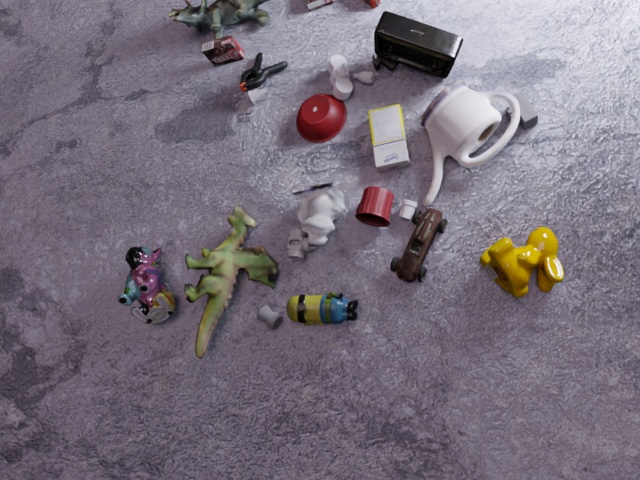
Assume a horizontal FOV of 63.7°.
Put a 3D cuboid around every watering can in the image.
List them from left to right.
[{"bbox_3d":[0.344,-0.266,1.336,0.345,0.228,0.103,-43,-27,11],"label":"watering can"}]

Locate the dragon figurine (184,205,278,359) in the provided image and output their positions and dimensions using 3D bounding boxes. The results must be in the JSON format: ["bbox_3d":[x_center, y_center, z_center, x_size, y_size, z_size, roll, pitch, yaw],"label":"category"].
[{"bbox_3d":[-0.237,0.104,1.422,0.242,0.417,0.120,-10,-20,8],"label":"dragon figurine"}]

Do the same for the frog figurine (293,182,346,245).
[{"bbox_3d":[0.004,-0.070,1.398,0.137,0.159,0.123,-12,4,3],"label":"frog figurine"}]
